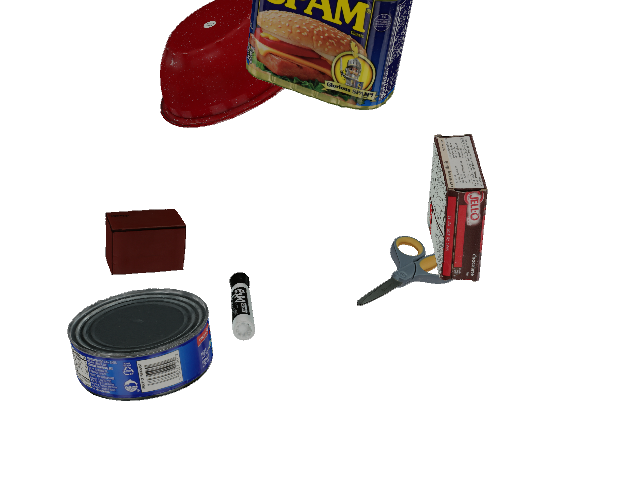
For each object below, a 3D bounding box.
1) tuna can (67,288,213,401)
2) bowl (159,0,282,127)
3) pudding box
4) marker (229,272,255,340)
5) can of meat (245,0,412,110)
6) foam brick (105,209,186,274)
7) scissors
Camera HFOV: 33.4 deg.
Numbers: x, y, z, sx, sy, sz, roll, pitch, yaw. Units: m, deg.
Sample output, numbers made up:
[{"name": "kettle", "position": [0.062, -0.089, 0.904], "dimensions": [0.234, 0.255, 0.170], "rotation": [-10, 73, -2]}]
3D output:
[{"name": "tuna can", "position": [-0.109, 0.063, 0.655], "dimensions": [0.086, 0.034, 0.086], "rotation": [-4, 23, 2]}, {"name": "bowl", "position": [-0.084, -0.171, 0.947], "dimensions": [0.162, 0.055, 0.162], "rotation": [-20, 35, 15]}, {"name": "pudding box", "position": [0.119, -0.031, 0.933], "dimensions": [0.039, 0.090, 0.113], "rotation": [0, 30, -2]}, {"name": "marker", "position": [-0.070, 0.056, 0.951], "dimensions": [0.020, 0.020, 0.121], "rotation": [0, 19, -6]}, {"name": "can of meat", "position": [0.005, -0.137, 0.664], "dimensions": [0.102, 0.084, 0.057], "rotation": [21, 39, 15]}, {"name": "foam brick", "position": [-0.185, 0.000, 1.124], "dimensions": [0.078, 0.051, 0.053], "rotation": [-4, 23, -18]}, {"name": "scissors", "position": [0.086, 0.033, 1.266], "dimensions": [0.201, 0.016, 0.096], "rotation": [-10, 40, -43]}]
